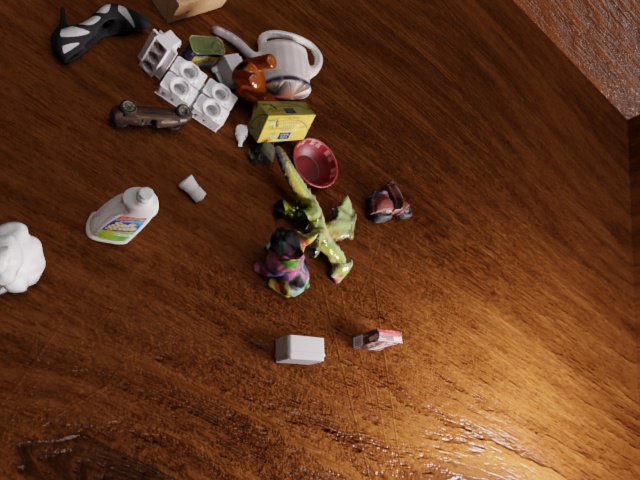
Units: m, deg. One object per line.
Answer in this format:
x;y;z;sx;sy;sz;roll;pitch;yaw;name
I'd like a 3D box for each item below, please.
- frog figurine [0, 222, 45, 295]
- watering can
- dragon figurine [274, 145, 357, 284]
-0.583;0.029;0.977;0.122;0.139;0.157;7;-20;-35;frog figurine
-0.149;-0.538;1.557;0.348;0.227;0.102;-1;-17;-23;watering can
0.004;-0.074;1.471;0.244;0.411;0.121;-9;-2;-44;dragon figurine
